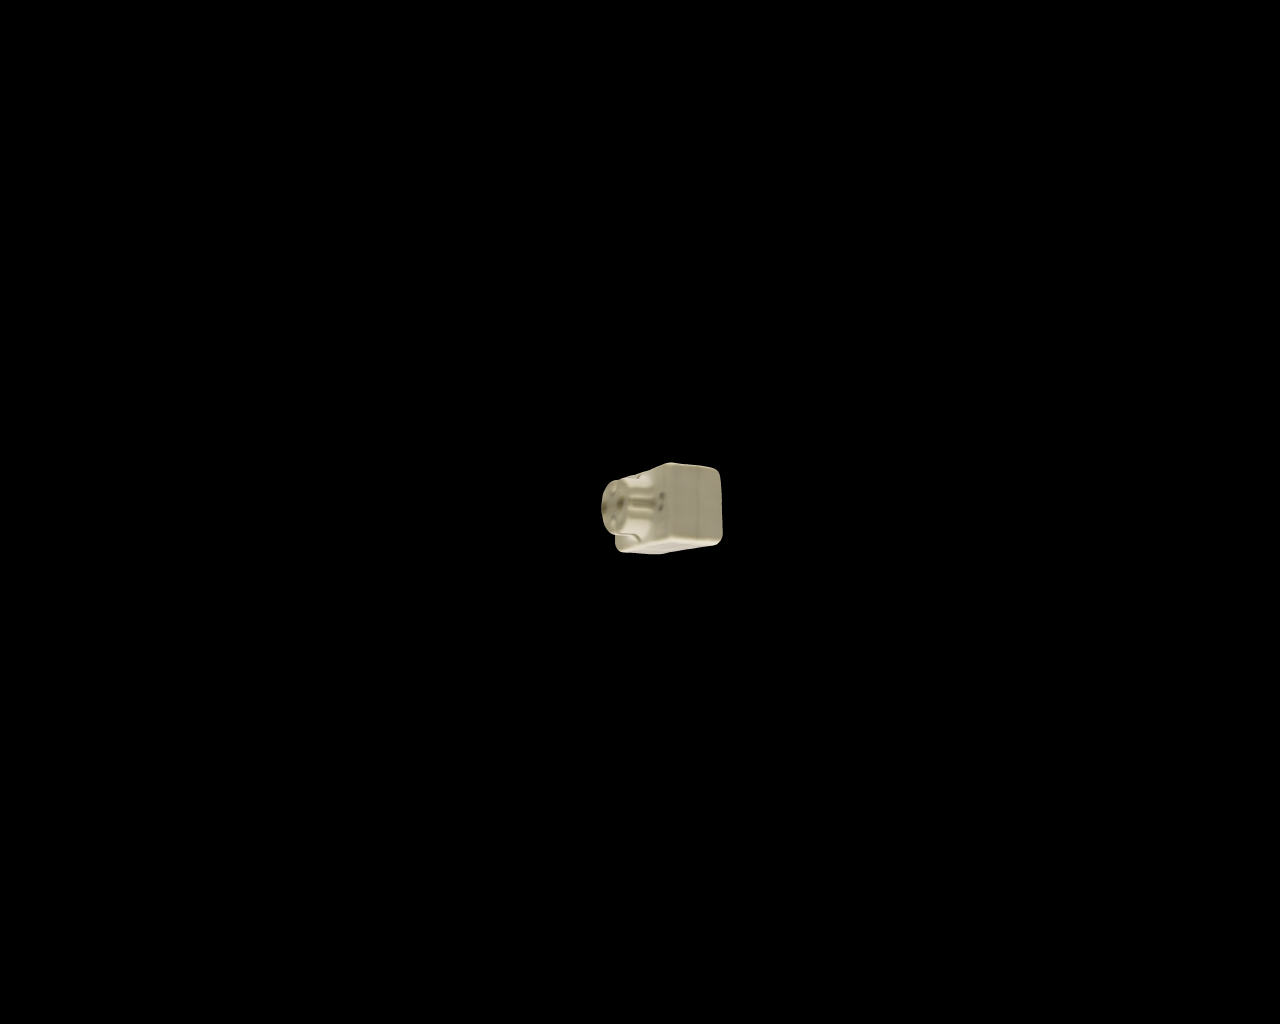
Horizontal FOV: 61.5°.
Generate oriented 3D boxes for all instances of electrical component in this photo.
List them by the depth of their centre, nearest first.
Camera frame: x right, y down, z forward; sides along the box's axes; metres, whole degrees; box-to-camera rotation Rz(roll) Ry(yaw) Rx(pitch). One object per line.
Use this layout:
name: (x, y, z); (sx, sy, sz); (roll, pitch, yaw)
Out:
electrical component: (0.001, -0.003, 0.650); (0.077, 0.047, 0.065); (6, -11, -31)
